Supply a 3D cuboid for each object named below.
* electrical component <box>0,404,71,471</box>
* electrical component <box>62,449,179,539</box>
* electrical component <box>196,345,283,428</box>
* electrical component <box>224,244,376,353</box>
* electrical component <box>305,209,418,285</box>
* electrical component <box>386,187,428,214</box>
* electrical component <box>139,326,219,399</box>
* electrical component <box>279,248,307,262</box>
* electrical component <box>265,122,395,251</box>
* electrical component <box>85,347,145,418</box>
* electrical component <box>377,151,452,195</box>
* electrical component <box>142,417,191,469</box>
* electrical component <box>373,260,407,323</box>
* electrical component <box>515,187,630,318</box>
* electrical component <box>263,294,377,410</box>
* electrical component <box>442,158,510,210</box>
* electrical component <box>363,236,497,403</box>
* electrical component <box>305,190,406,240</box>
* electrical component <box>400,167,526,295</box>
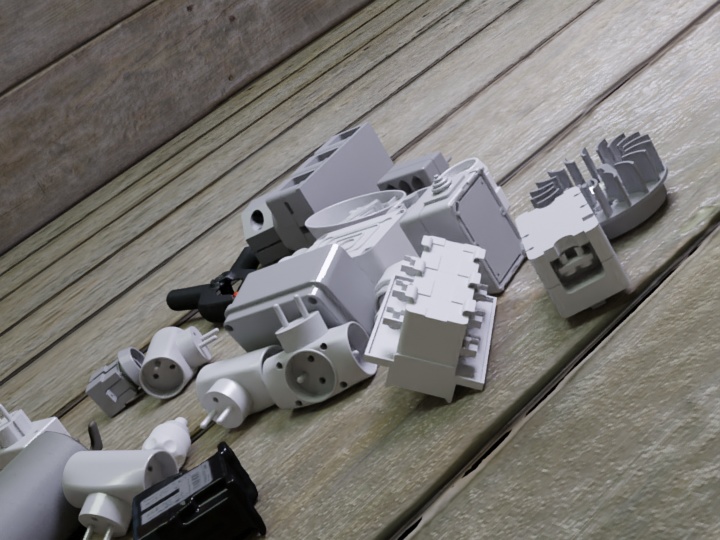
[{"bbox_3d":[-0.331,0.160,1.037,0.083,0.075,0.047,-17,22,40],"label":"electrical component"},{"bbox_3d":[-0.184,0.171,0.798,0.077,0.044,0.079,-6,48,27],"label":"electrical component"},{"bbox_3d":[-0.100,0.099,0.861,0.077,0.043,0.079,-19,21,38],"label":"electrical component"},{"bbox_3d":[-0.046,0.036,0.877,0.113,0.078,0.057,-19,33,37],"label":"electrical component"},{"bbox_3d":[0.000,0.000,0.943,0.113,0.057,0.078,-16,23,42],"label":"electrical component"},{"bbox_3d":[0.058,-0.041,0.977,0.055,0.047,0.055,-29,17,10],"label":"electrical component"},{"bbox_3d":[-0.170,0.080,1.036,0.079,0.044,0.077,-30,17,7],"label":"electrical component"},{"bbox_3d":[-0.066,0.010,1.055,0.043,0.043,0.081,-23,19,28],"label":"electrical component"},{"bbox_3d":[-0.026,-0.080,1.159,0.062,0.089,0.150,-16,23,41],"label":"electrical component"},{"bbox_3d":[-0.237,0.109,1.072,0.055,0.048,0.066,-38,16,6],"label":"electrical component"},{"bbox_3d":[0.069,-0.096,1.111,0.066,0.047,0.076,-15,24,43],"label":"electrical component"},{"bbox_3d":[-0.152,0.137,0.861,0.035,0.035,0.061,-27,15,16],"label":"electrical component"},{"bbox_3d":[0.030,0.024,0.847,0.043,0.043,0.062,-19,23,36],"label":"electrical component"},{"bbox_3d":[0.143,-0.010,0.723,0.050,0.055,0.089,-28,17,12],"label":"electrical component"},{"bbox_3d":[-0.039,0.057,0.812,0.077,0.079,0.044,-25,6,22],"label":"electrical component"},{"bbox_3d":[0.100,-0.066,0.957,0.048,0.055,0.066,-20,20,34],"label":"electrical component"},{"bbox_3d":[0.054,0.028,0.738,0.079,0.063,0.121,13,27,5],"label":"electrical component"},{"bbox_3d":[0.005,-0.044,1.046,0.099,0.064,0.099,-29,17,10],"label":"electrical component"},{"bbox_3d":[0.075,-0.030,0.829,0.061,0.096,0.061,-17,22,42],"label":"electrical component"}]
